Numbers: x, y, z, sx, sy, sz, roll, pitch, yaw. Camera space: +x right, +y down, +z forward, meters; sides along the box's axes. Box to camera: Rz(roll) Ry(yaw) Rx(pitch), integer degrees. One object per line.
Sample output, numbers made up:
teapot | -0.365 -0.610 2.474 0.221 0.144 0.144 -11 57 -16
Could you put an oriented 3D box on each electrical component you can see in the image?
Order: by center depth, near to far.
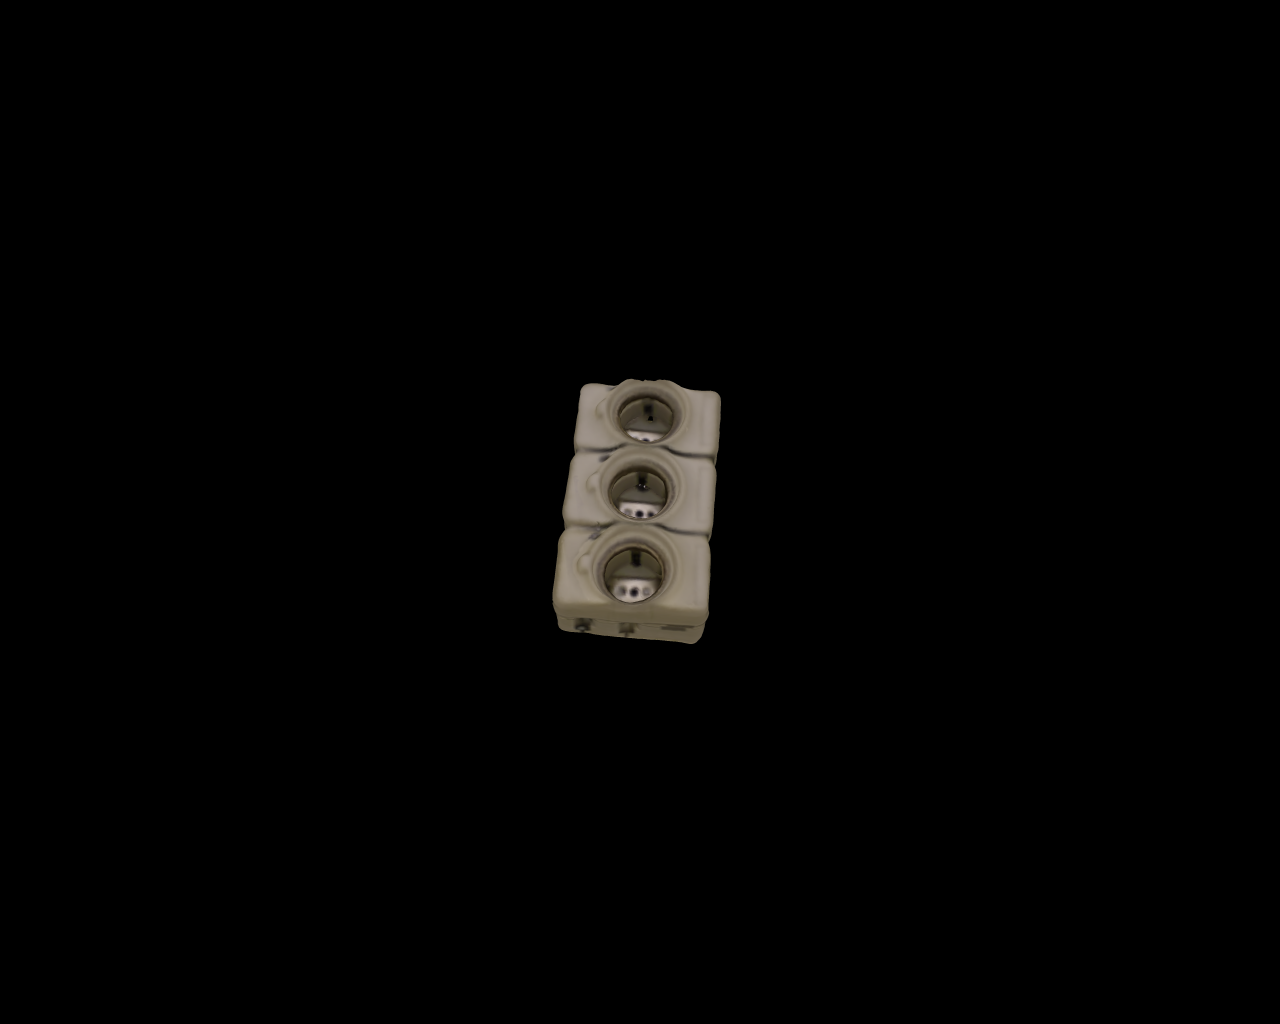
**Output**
electrical component | 0.001 -0.003 0.650 0.089 0.150 0.061 4 -28 2
